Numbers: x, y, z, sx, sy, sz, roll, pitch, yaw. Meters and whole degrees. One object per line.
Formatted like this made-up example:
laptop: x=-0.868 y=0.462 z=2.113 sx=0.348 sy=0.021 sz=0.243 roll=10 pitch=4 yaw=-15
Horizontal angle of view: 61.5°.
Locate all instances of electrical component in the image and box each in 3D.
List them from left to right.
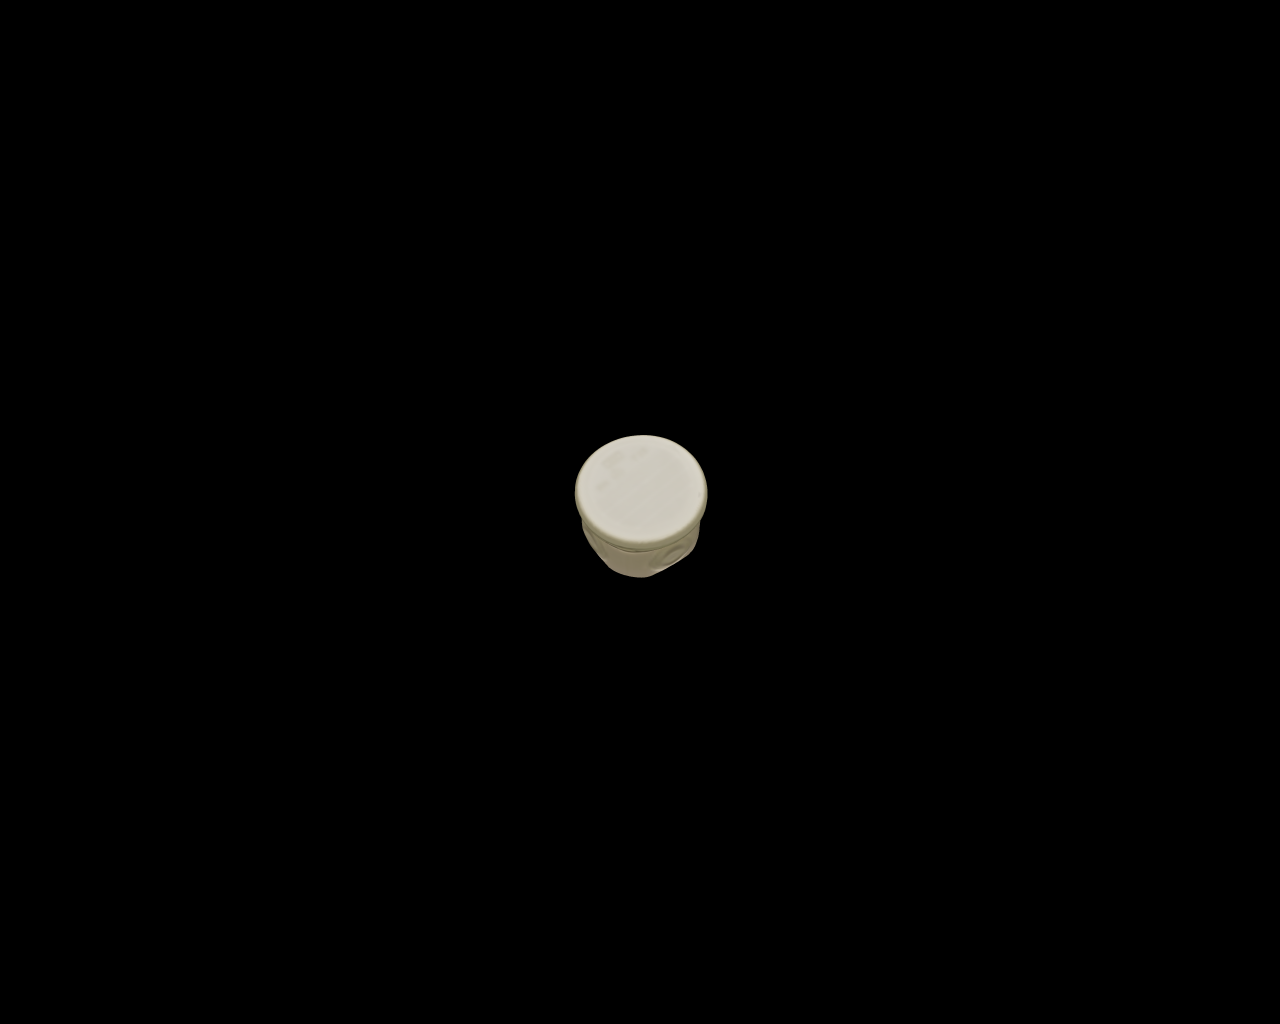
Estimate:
electrical component: x=0.001 y=-0.003 z=0.650 sx=0.080 sy=0.080 sz=0.050 roll=0 pitch=-32 yaw=0
